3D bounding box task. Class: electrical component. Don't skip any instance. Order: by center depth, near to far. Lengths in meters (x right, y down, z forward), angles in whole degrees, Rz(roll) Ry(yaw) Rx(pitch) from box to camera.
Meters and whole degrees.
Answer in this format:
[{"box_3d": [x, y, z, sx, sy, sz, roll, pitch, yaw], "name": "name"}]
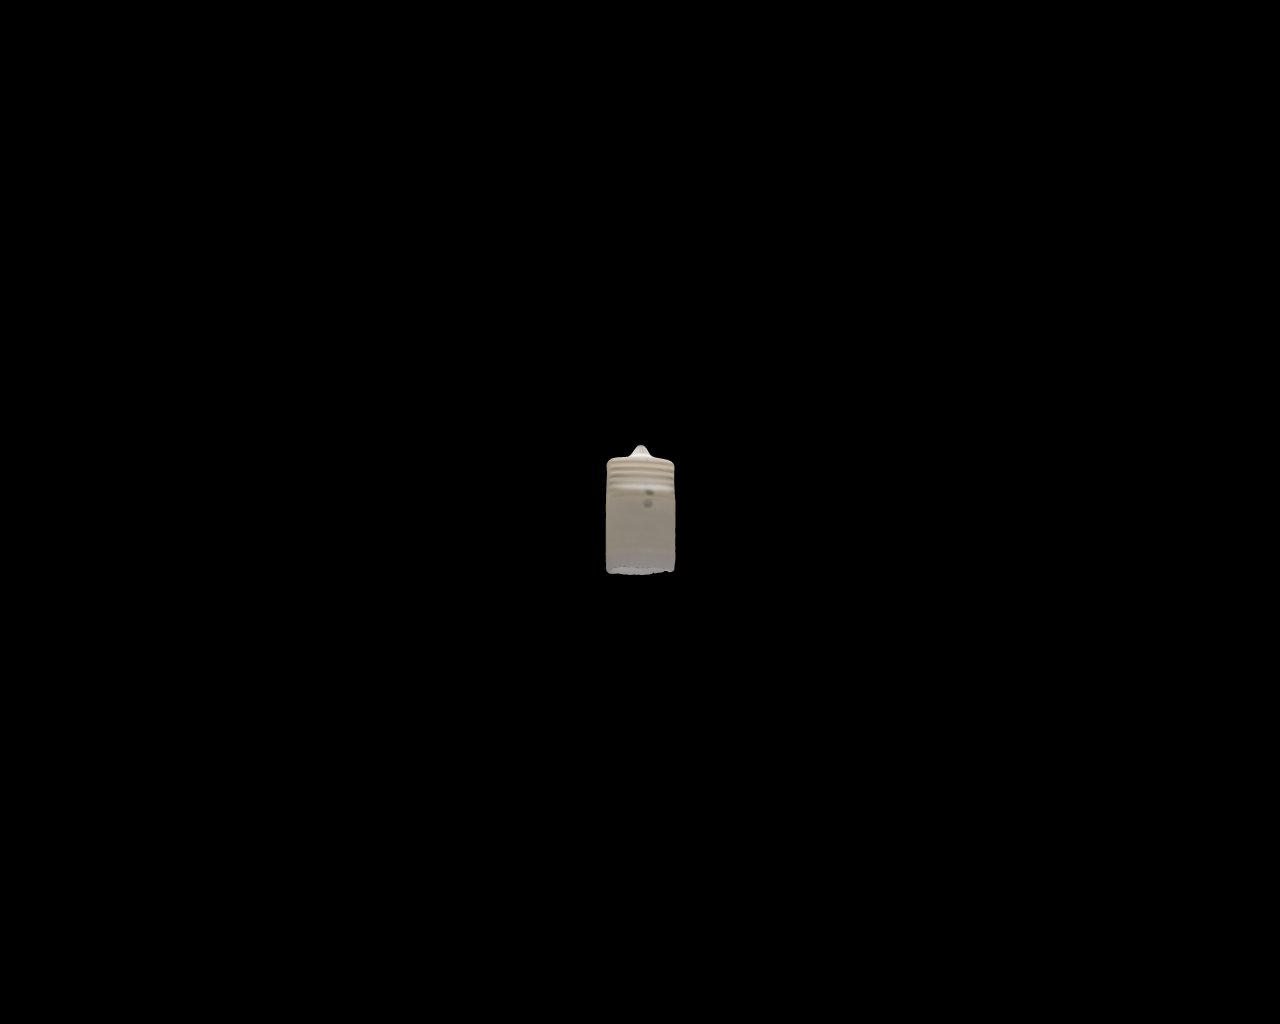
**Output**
[{"box_3d": [0.001, -0.003, 0.650, 0.043, 0.081, 0.043, 0, -9, 0], "name": "electrical component"}]
